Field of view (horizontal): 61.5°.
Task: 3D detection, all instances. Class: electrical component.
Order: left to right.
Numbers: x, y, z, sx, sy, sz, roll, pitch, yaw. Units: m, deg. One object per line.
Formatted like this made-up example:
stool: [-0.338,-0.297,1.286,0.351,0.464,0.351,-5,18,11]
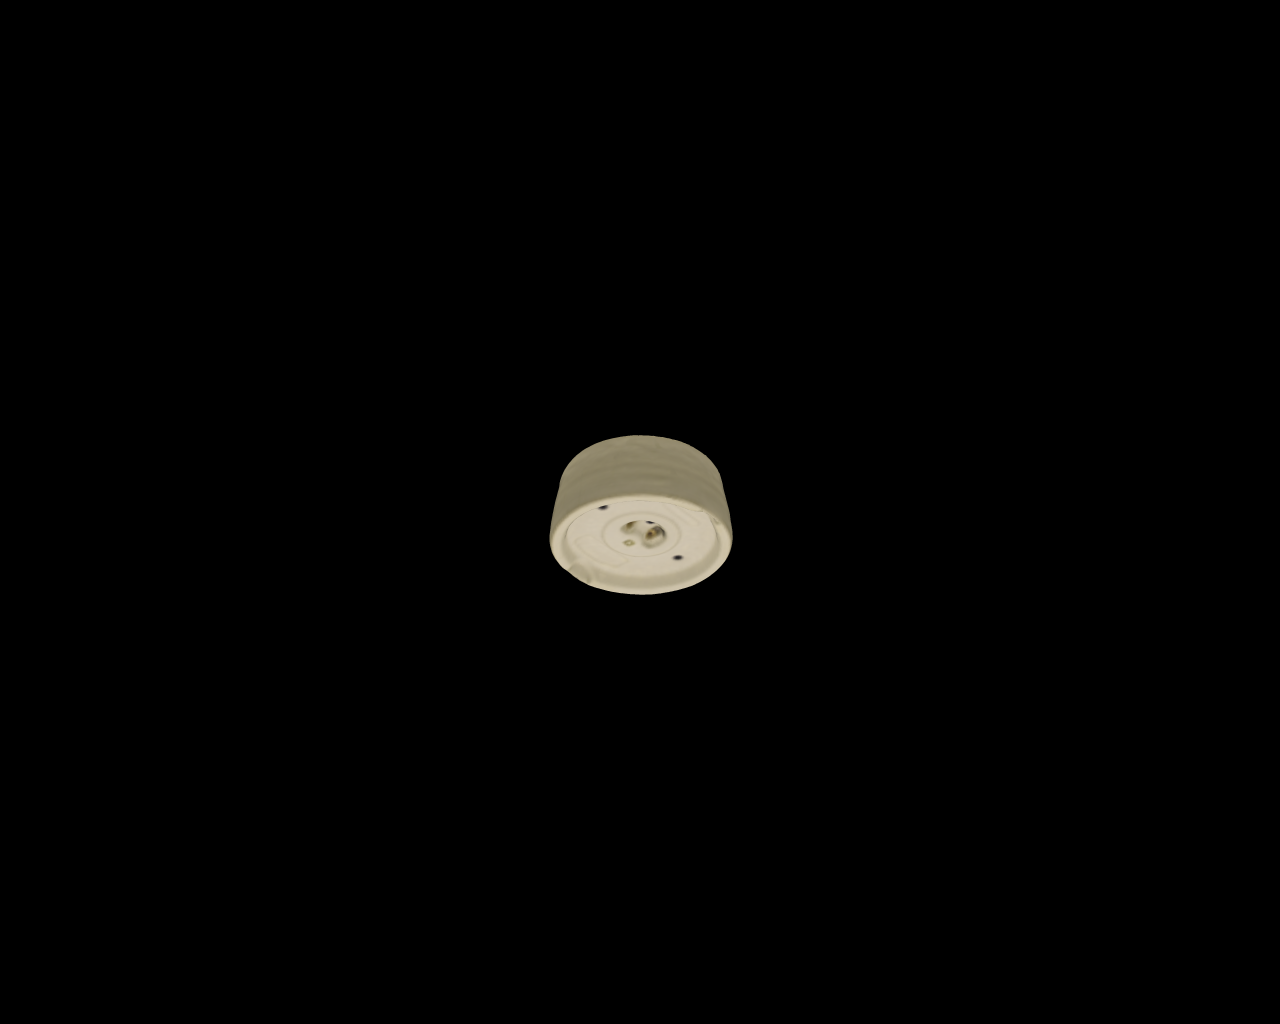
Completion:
electrical component: [0.001,-0.003,0.650,0.108,0.060,0.108,0,-35,0]
